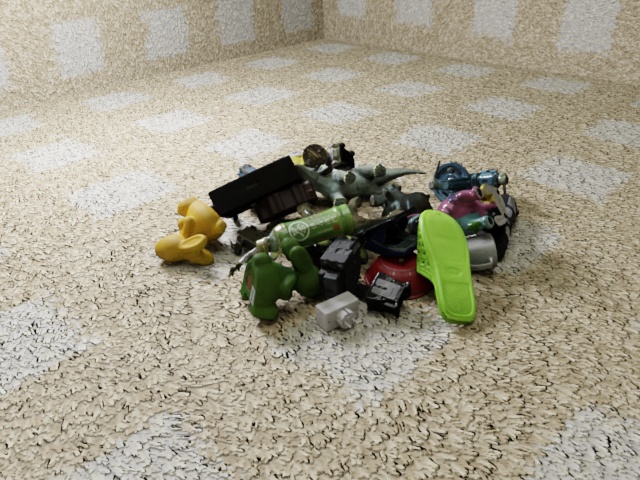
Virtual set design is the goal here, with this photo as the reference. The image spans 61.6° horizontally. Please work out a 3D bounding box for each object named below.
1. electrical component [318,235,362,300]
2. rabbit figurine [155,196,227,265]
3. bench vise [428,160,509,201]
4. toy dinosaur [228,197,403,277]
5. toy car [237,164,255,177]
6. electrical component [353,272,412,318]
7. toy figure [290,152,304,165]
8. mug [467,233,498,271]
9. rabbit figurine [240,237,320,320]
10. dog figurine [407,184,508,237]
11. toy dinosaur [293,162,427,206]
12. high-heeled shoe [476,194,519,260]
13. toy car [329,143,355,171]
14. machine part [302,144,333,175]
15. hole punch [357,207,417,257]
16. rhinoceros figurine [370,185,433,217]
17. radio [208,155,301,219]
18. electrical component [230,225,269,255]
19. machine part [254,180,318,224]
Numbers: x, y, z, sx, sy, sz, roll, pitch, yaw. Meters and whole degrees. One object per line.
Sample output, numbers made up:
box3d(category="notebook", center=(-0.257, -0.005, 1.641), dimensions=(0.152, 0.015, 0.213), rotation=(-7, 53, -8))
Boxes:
box3d(category="electrical component", center=(0.044, 0.070, 1.159), dimensions=(0.058, 0.114, 0.134), rotation=(7, 34, 23))
box3d(category="rabbit figurine", center=(-0.321, 0.000, 1.332), dimensions=(0.173, 0.121, 0.163), rotation=(-37, 53, -24))
box3d(category="bench vise", center=(0.395, -0.156, 1.497), dimensions=(0.224, 0.128, 0.240), rotation=(16, 17, 41))
box3d(category="toy dinosaur", center=(-0.003, -0.004, 1.303), dimensions=(0.471, 0.104, 0.199), rotation=(-15, 36, -13))
box3d(category="toy car", center=(-0.177, -0.142, 1.538), dimensions=(0.109, 0.103, 0.161), rotation=(34, 5, 36))
box3d(category="electrical component", center=(0.126, 0.109, 1.133), dimensions=(0.119, 0.047, 0.075), rotation=(21, 59, 29))
box3d(category="toy figure", center=(-0.078, -0.206, 1.672), dimensions=(0.082, 0.089, 0.180), rotation=(-3, 38, 6))
box3d(category="mug", center=(0.348, 0.040, 1.236), dimensions=(0.107, 0.080, 0.110), rotation=(-9, 33, 8))
box3d(category="rabbit figurine", center=(-0.071, 0.076, 1.146), dimensions=(0.170, 0.159, 0.121), rotation=(0, 17, -26))
box3d(category="dog figurine", center=(0.318, -0.049, 1.295), dimensions=(0.219, 0.108, 0.191), rotation=(-22, -7, 38))
box3d(category="toy dinosaur", center=(0.097, -0.168, 1.566), dimensions=(0.405, 0.131, 0.192), rotation=(-7, 17, -27))
box3d(category="high-heeled shoe", center=(0.472, -0.026, 1.377), dimensions=(0.086, 0.145, 0.249), rotation=(-29, 41, 40))
box3d(category="toy car", center=(0.070, -0.248, 1.663), dimensions=(0.056, 0.073, 0.201), rotation=(-6, -4, 18))
box3d(category="machine part", center=(-0.002, -0.247, 1.667), dimensions=(0.079, 0.079, 0.243), rotation=(3, 0, 9))
box3d(category="hole punch", center=(0.167, -0.009, 1.222), dimensions=(0.116, 0.092, 0.142), rotation=(-20, 8, 46))
box3d(category="rhinoceros figurine", center=(0.209, -0.092, 1.423), dimensions=(0.073, 0.112, 0.190), rotation=(-31, 22, -32))
box3d(category="radio", center=(-0.165, -0.134, 1.399), dimensions=(0.230, 0.073, 0.131), rotation=(-24, -2, -1))
box3d(category="electrical component", center=(-0.182, 0.000, 1.365), dimensions=(0.078, 0.045, 0.102), rotation=(29, 36, -4))
box3d(category="machine part", center=(-0.092, -0.098, 1.422), dimensions=(0.179, 0.056, 0.179), rotation=(-24, -2, -1))
